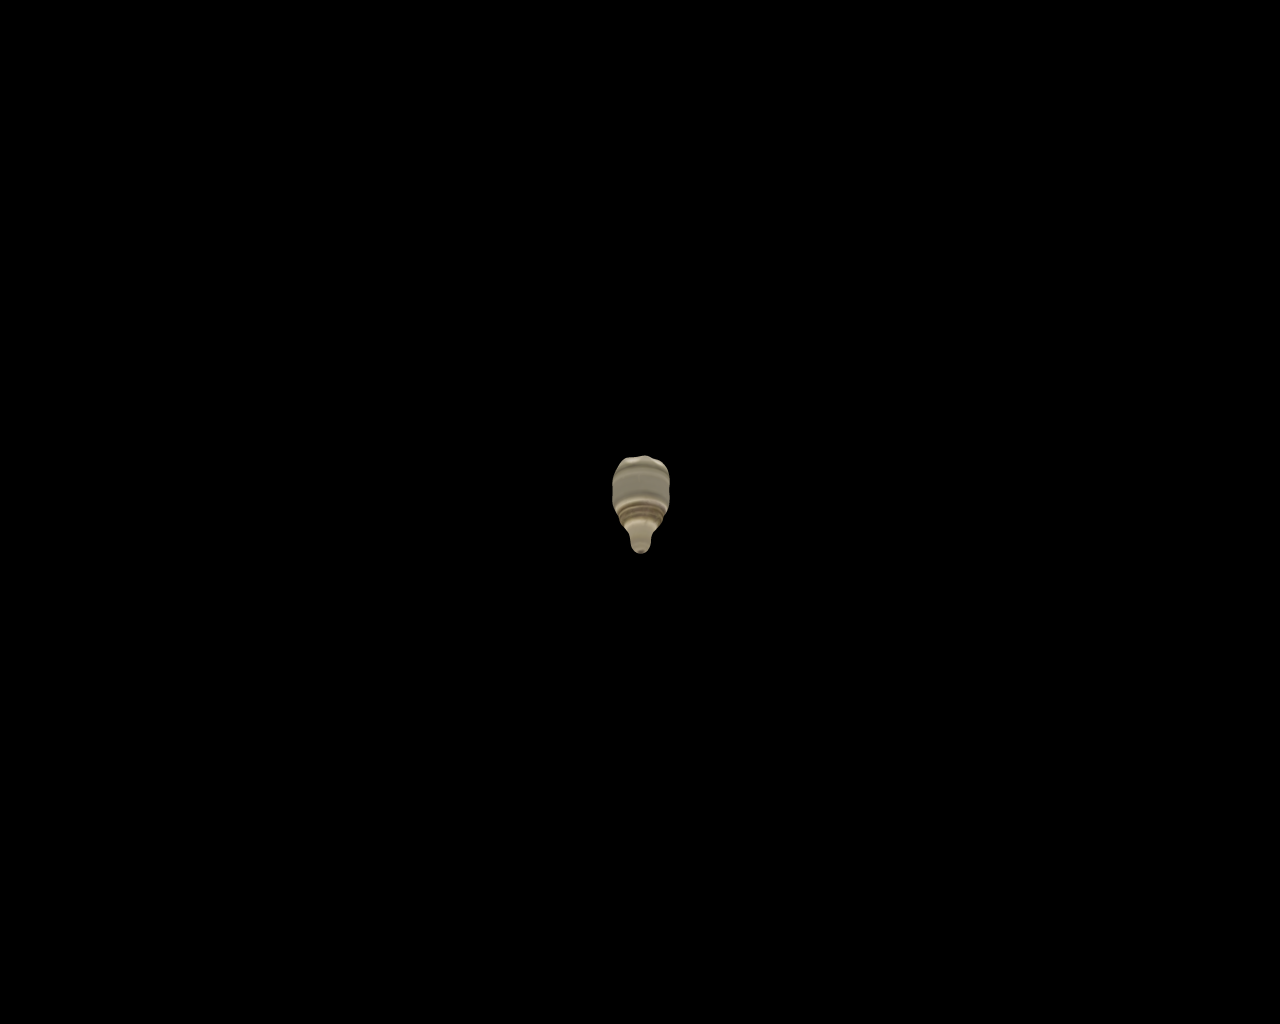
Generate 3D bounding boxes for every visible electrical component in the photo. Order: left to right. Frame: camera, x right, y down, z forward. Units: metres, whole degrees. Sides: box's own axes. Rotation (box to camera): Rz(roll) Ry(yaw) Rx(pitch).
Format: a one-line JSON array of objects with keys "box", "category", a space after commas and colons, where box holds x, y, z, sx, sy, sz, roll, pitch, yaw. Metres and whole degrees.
[{"box": [0.001, -0.003, 0.650, 0.035, 0.061, 0.035, 0, -29, 0], "category": "electrical component"}]
